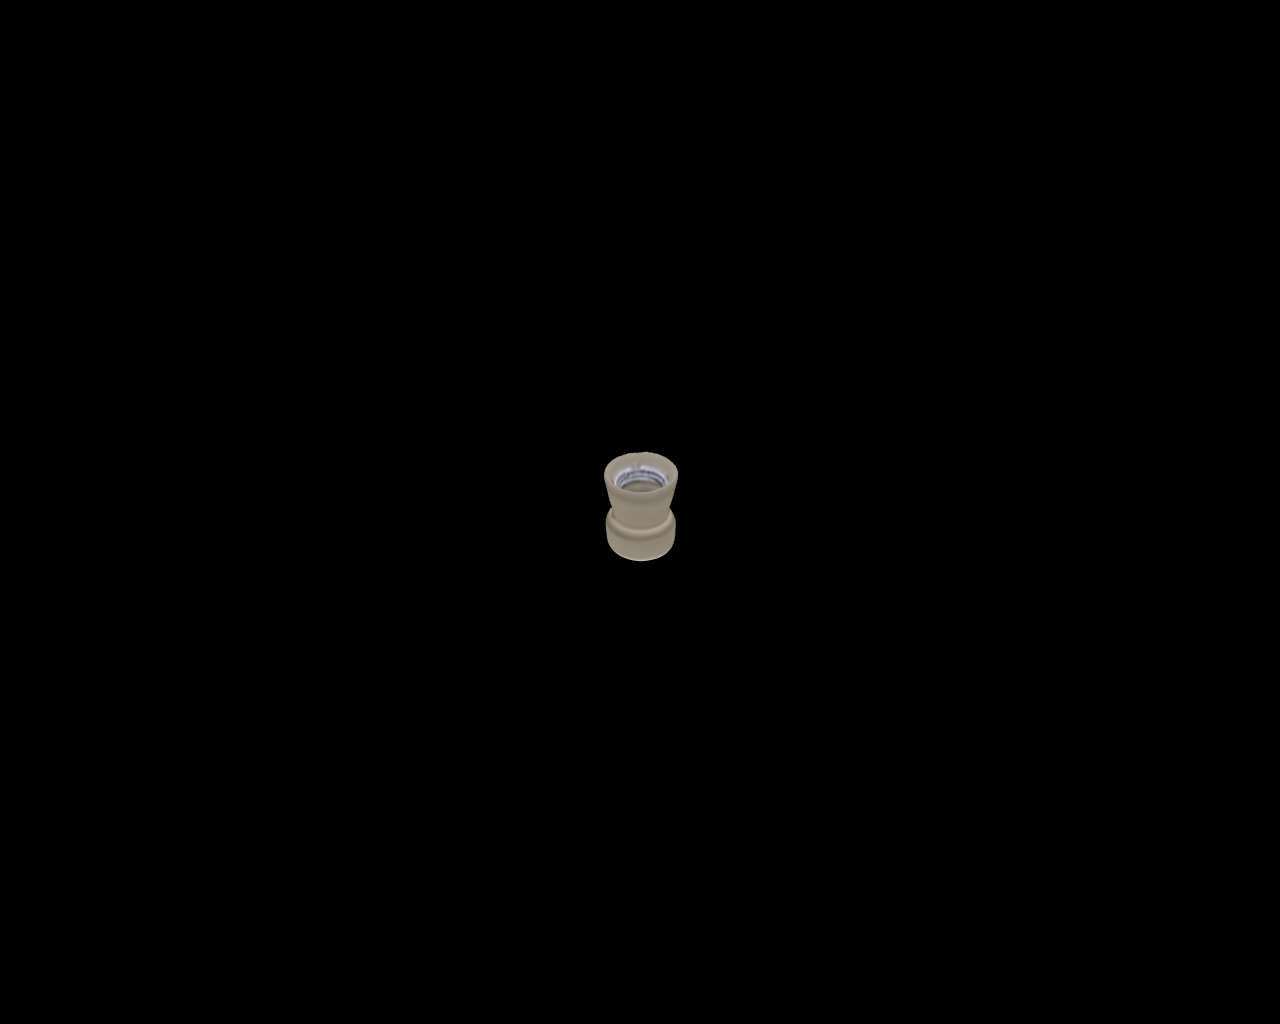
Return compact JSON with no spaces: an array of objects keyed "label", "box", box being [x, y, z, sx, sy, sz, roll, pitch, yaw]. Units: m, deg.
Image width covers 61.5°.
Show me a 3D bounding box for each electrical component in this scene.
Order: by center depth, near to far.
[{"label":"electrical component","box":[0.001,-0.003,0.650,0.045,0.055,0.045,0,37,0]}]
